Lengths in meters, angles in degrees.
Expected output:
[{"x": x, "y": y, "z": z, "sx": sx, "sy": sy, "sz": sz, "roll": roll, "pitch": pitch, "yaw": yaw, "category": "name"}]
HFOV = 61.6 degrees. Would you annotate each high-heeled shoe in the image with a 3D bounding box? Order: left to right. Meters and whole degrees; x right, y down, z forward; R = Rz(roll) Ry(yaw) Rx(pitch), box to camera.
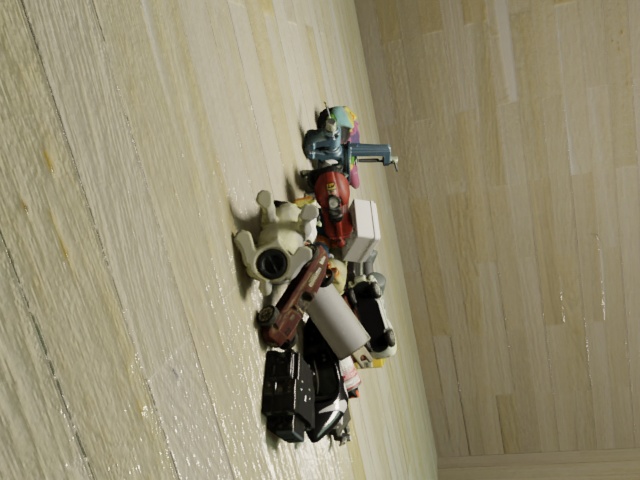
[{"x": -0.005, "y": 0.256, "z": 1.042, "sx": 0.249, "sy": 0.086, "sz": 0.145, "roll": -70, "pitch": 141, "yaw": -65, "category": "high-heeled shoe"}]

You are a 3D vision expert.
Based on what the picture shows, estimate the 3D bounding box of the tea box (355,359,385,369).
[{"x": 0.119, "y": 0.263, "z": 1.478, "sx": 0.068, "sy": 0.098, "sz": 0.169, "roll": -13, "pitch": 96, "yaw": -76, "category": "tea box"}]

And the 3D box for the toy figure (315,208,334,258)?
[{"x": -0.001, "y": -0.004, "z": 1.236, "sx": 0.057, "sy": 0.064, "sz": 0.154, "roll": 85, "pitch": 5, "yaw": -52, "category": "toy figure"}]

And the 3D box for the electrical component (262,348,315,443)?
[{"x": -0.049, "y": 0.262, "z": 0.891, "sx": 0.114, "sy": 0.058, "sz": 0.134, "roll": 59, "pitch": 26, "yaw": -53, "category": "electrical component"}]

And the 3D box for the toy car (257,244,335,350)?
[{"x": -0.034, "y": 0.096, "z": 0.924, "sx": 0.202, "sy": 0.053, "sz": 0.089, "roll": -55, "pitch": 134, "yaw": -28, "category": "toy car"}]

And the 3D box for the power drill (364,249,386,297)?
[{"x": 0.135, "y": 0.142, "z": 1.615, "sx": 0.231, "sy": 0.086, "sz": 0.207, "roll": 103, "pitch": -7, "yaw": -49, "category": "power drill"}]

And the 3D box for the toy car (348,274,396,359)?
[{"x": 0.123, "y": 0.180, "z": 1.267, "sx": 0.056, "sy": 0.074, "sz": 0.201, "roll": -1, "pitch": 74, "yaw": -71, "category": "toy car"}]

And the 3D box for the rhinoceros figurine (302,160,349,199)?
[{"x": 0.015, "y": -0.137, "z": 1.286, "sx": 0.190, "sy": 0.112, "sz": 0.073, "roll": 41, "pitch": 44, "yaw": -81, "category": "rhinoceros figurine"}]

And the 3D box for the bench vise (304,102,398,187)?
[{"x": 0.082, "y": -0.224, "z": 1.381, "sx": 0.129, "sy": 0.241, "sz": 0.223, "roll": -89, "pitch": 179, "yaw": -49, "category": "bench vise"}]

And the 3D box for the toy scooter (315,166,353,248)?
[{"x": 0.033, "y": -0.064, "z": 1.167, "sx": 0.183, "sy": 0.075, "sz": 0.135, "roll": 77, "pitch": 6, "yaw": -58, "category": "toy scooter"}]

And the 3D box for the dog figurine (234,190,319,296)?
[{"x": -0.069, "y": 0.010, "z": 0.917, "sx": 0.172, "sy": 0.121, "sz": 0.190, "roll": -63, "pitch": 179, "yaw": -7, "category": "dog figurine"}]

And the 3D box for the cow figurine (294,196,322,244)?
[{"x": -0.033, "y": -0.030, "z": 1.108, "sx": 0.167, "sy": 0.068, "sz": 0.098, "roll": -67, "pitch": 145, "yaw": -65, "category": "cow figurine"}]

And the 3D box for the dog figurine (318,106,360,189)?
[{"x": 0.062, "y": -0.255, "z": 1.561, "sx": 0.191, "sy": 0.109, "sz": 0.219, "roll": 38, "pitch": 48, "yaw": -71, "category": "dog figurine"}]

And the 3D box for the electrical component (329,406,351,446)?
[{"x": 0.044, "y": 0.397, "z": 1.173, "sx": 0.078, "sy": 0.045, "sz": 0.102, "roll": -28, "pitch": 115, "yaw": -48, "category": "electrical component"}]

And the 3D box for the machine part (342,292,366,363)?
[{"x": 0.069, "y": 0.209, "z": 1.293, "sx": 0.179, "sy": 0.056, "sz": 0.179, "roll": -18, "pitch": 90, "yaw": -75, "category": "machine part"}]

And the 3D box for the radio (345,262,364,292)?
[{"x": 0.077, "y": 0.058, "z": 1.484, "sx": 0.230, "sy": 0.073, "sz": 0.130, "roll": -83, "pitch": 159, "yaw": -48, "category": "radio"}]

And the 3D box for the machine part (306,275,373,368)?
[{"x": 0.021, "y": 0.148, "z": 1.065, "sx": 0.243, "sy": 0.079, "sz": 0.079, "roll": 54, "pitch": 12, "yaw": 6, "category": "machine part"}]

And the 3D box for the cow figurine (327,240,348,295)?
[{"x": 0.035, "y": 0.050, "z": 1.304, "sx": 0.195, "sy": 0.086, "sz": 0.127, "roll": -89, "pitch": 157, "yaw": -43, "category": "cow figurine"}]
